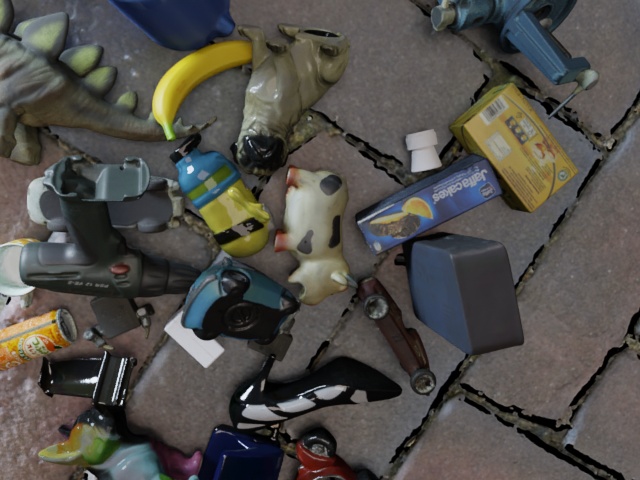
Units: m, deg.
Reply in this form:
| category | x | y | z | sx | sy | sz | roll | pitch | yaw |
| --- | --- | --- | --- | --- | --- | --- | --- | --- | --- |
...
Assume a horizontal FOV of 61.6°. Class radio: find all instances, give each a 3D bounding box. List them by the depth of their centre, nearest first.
| category | x | y | z | sx | sy | sz | roll | pitch | yaw |
| --- | --- | --- | --- | --- | --- | --- | --- | --- | --- |
| radio | 0.182 | 0.062 | 0.729 | 0.073 | 0.230 | 0.131 | -12 | 95 | -7 |

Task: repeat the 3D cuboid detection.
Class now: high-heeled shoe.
| category | x | y | z | sx | sy | sz | roll | pitch | yaw |
| --- | --- | --- | --- | --- | --- | --- | --- | --- | --- |
| high-heeled shoe | -0.007 | 0.250 | 0.809 | 0.249 | 0.086 | 0.145 | 17 | 108 | -13 |

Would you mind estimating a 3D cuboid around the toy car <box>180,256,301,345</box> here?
| category | x | y | z | sx | sy | sz | roll | pitch | yaw |
| --- | --- | --- | --- | --- | --- | --- | --- | --- | --- |
| toy car | -0.111 | 0.076 | 0.744 | 0.161 | 0.103 | 0.109 | 16 | 120 | -34 |

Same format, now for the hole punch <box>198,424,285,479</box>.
| category | x | y | z | sx | sy | sz | roll | pitch | yaw |
| --- | --- | --- | --- | --- | --- | --- | --- | --- | --- |
| hole punch | -0.117 | 0.352 | 0.800 | 0.116 | 0.092 | 0.142 | 18 | 92 | -14 |

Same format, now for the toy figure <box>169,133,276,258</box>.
| category | x | y | z | sx | sy | sz | roll | pitch | yaw |
| --- | --- | --- | --- | --- | --- | --- | --- | --- | --- |
| toy figure | -0.137 | -0.057 | 0.742 | 0.089 | 0.082 | 0.180 | -38 | 106 | 10 |

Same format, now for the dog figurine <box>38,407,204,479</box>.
| category | x | y | z | sx | sy | sz | roll | pitch | yaw |
| --- | --- | --- | --- | --- | --- | --- | --- | --- | --- |
| dog figurine | -0.287 | 0.339 | 0.766 | 0.219 | 0.108 | 0.191 | 22 | 97 | -6 |

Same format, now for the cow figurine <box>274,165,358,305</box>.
| category | x | y | z | sx | sy | sz | roll | pitch | yaw |
| --- | --- | --- | --- | --- | --- | --- | --- | --- | --- |
| cow figurine | -0.002 | -0.002 | 0.769 | 0.127 | 0.085 | 0.194 | 9 | 96 | -3 |

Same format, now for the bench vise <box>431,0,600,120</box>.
| category | x | y | z | sx | sy | sz | roll | pitch | yaw |
| --- | --- | --- | --- | --- | --- | --- | --- | --- | --- |
| bench vise | 0.272 | -0.287 | 0.718 | 0.223 | 0.128 | 0.241 | -17 | 66 | -30 |

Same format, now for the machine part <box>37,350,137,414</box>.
| category | x | y | z | sx | sy | sz | roll | pitch | yaw |
| --- | --- | --- | --- | --- | --- | --- | --- | --- | --- |
| machine part | -0.326 | 0.195 | 0.746 | 0.139 | 0.039 | 0.084 | 2 | 71 | 13 |

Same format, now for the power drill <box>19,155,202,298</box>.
| category | x | y | z | sx | sy | sz | roll | pitch | yaw |
| --- | --- | --- | --- | --- | --- | --- | --- | --- | --- |
| power drill | -0.254 | -0.006 | 0.678 | 0.232 | 0.086 | 0.207 | 1 | 140 | -18 |

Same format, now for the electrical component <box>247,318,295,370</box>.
| category | x | y | z | sx | sy | sz | roll | pitch | yaw |
| --- | --- | --- | --- | --- | --- | --- | --- | --- | --- |
| electrical component | -0.077 | 0.151 | 0.808 | 0.063 | 0.021 | 0.094 | 25 | 94 | -10 |

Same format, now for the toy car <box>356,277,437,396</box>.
| category | x | y | z | sx | sy | sz | roll | pitch | yaw |
| --- | --- | --- | --- | --- | --- | --- | --- | --- | --- |
| toy car | 0.117 | 0.141 | 0.799 | 0.053 | 0.089 | 0.202 | -33 | 100 | 1 |

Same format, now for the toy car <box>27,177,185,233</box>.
| category | x | y | z | sx | sy | sz | roll | pitch | yaw |
| --- | --- | --- | --- | --- | --- | --- | --- | --- | --- |
| toy car | -0.288 | -0.050 | 0.732 | 0.202 | 0.056 | 0.073 | 0 | 104 | -11 |

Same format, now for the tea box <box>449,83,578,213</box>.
| category | x | y | z | sx | sy | sz | roll | pitch | yaw |
| --- | --- | --- | --- | --- | --- | --- | --- | --- | --- |
| tea box | 0.285 | -0.134 | 0.795 | 0.098 | 0.068 | 0.169 | -39 | 102 | 1 |

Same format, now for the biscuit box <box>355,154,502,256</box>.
| category | x | y | z | sx | sy | sz | roll | pitch | yaw |
| --- | --- | --- | --- | --- | --- | --- | --- | --- | --- |
| biscuit box | 0.153 | -0.052 | 0.774 | 0.203 | 0.063 | 0.059 | -27 | 102 | 8 |

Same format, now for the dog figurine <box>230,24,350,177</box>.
| category | x | y | z | sx | sy | sz | roll | pitch | yaw |
| --- | --- | --- | --- | --- | --- | --- | --- | --- | --- |
| dog figurine | -0.037 | -0.188 | 0.742 | 0.172 | 0.121 | 0.190 | -8 | 125 | -23 |

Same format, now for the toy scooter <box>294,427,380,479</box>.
| category | x | y | z | sx | sy | sz | roll | pitch | yaw |
| --- | --- | --- | --- | --- | --- | --- | --- | --- | --- |
| toy scooter | 0.010 | 0.388 | 0.828 | 0.135 | 0.075 | 0.184 | -44 | 98 | 0 |

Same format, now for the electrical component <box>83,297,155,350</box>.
| category | x | y | z | sx | sy | sz | roll | pitch | yaw |
| --- | --- | --- | --- | --- | --- | --- | --- | --- | --- |
| electrical component | -0.283 | 0.109 | 0.761 | 0.102 | 0.045 | 0.078 | -17 | 102 | -5 |

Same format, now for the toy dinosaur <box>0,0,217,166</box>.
| category | x | y | z | sx | sy | sz | roll | pitch | yaw |
| --- | --- | --- | --- | --- | --- | --- | --- | --- | --- |
| toy dinosaur | -0.375 | -0.198 | 0.677 | 0.471 | 0.105 | 0.198 | 23 | 90 | -21 |
